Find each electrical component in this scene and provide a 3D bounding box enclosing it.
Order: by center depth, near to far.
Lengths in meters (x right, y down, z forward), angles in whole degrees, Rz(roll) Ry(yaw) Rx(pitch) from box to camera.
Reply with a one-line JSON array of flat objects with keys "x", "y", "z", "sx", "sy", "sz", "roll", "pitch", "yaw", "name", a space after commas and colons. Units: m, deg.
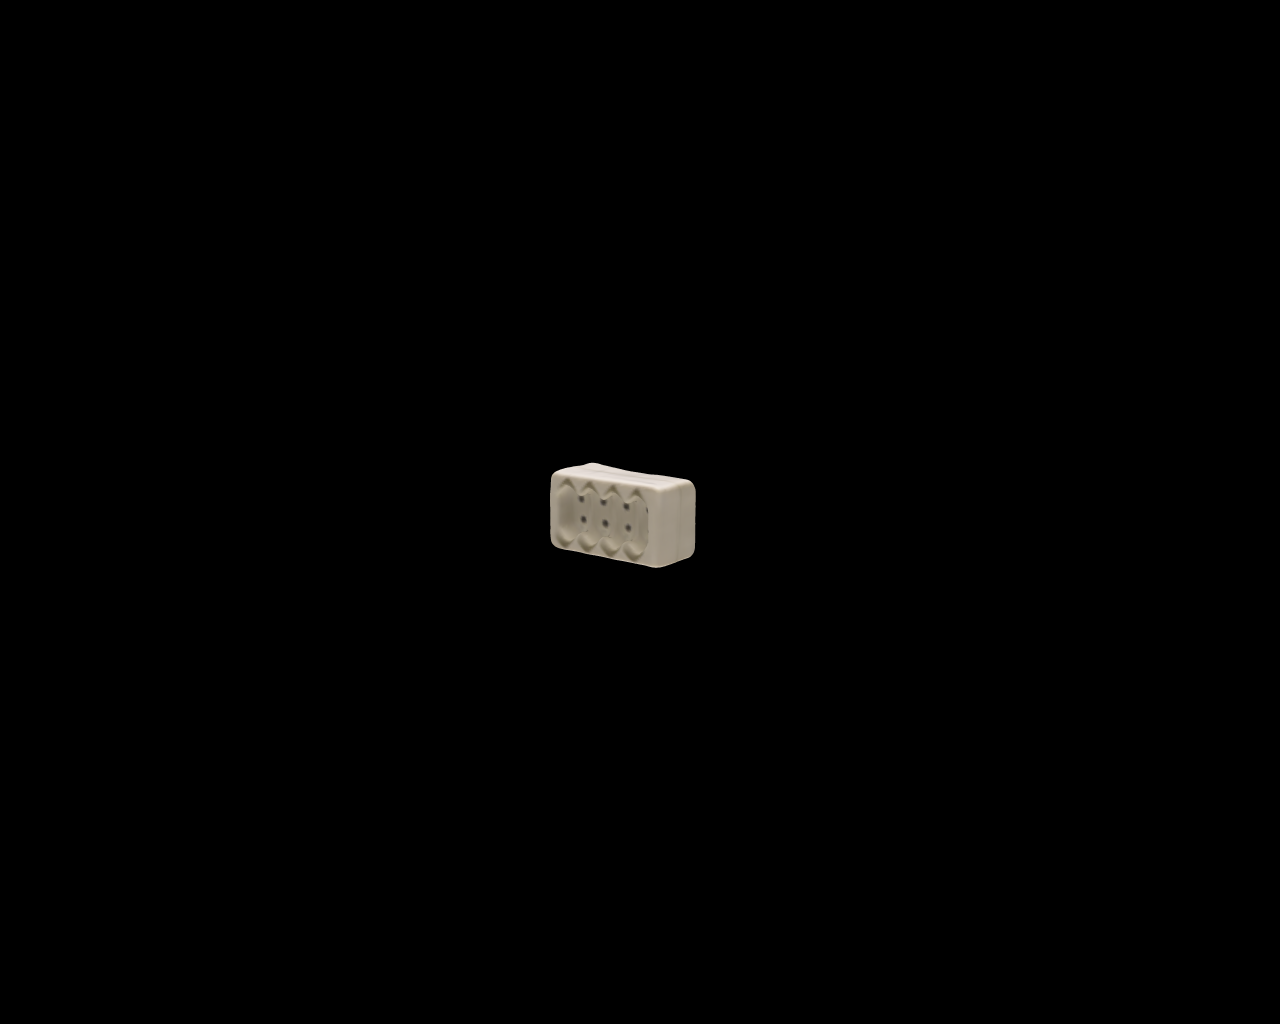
[{"x": 0.001, "y": -0.003, "z": 0.650, "sx": 0.083, "sy": 0.047, "sz": 0.076, "roll": 11, "pitch": 18, "yaw": 37, "name": "electrical component"}]
